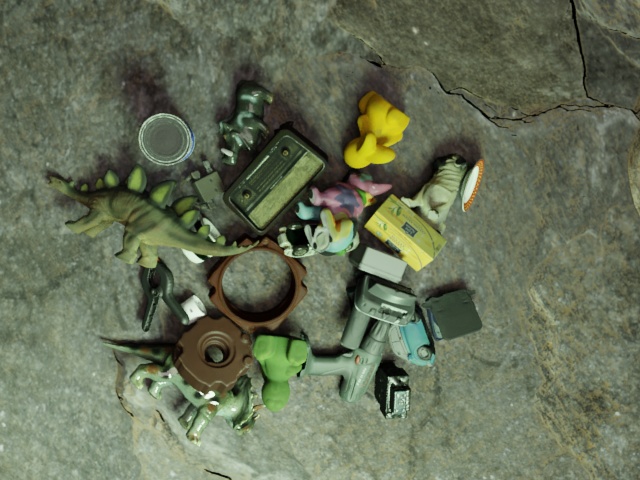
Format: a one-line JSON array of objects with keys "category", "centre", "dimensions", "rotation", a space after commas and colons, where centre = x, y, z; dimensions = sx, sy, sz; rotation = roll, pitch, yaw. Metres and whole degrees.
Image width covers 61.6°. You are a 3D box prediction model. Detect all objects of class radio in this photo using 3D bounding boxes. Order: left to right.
[{"category": "radio", "centre": [-0.100, -0.135, 1.192], "dimensions": [0.131, 0.073, 0.229], "rotation": [42, 104, -11]}]

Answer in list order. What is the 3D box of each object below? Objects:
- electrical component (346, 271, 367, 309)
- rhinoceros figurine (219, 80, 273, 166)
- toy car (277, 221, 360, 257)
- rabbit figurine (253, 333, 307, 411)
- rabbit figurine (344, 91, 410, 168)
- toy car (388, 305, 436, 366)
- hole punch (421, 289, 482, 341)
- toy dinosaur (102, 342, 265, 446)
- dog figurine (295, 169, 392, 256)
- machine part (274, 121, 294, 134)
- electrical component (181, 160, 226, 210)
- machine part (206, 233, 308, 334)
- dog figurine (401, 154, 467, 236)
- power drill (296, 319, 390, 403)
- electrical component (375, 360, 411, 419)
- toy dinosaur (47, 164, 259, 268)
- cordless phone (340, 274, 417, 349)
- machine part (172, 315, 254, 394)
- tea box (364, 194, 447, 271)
[{"category": "electrical component", "centre": [0.103, 0.129, 1.313], "dimensions": [0.075, 0.048, 0.119], "rotation": [-17, 102, -7]}, {"category": "rhinoceros figurine", "centre": [-0.166, -0.256, 1.186], "dimensions": [0.112, 0.073, 0.190], "rotation": [14, 97, -13]}, {"category": "toy car", "centre": [-0.003, -0.004, 1.241], "dimensions": [0.202, 0.056, 0.073], "rotation": [-5, 65, -25]}, {"category": "rabbit figurine", "centre": [-0.106, 0.306, 1.251], "dimensions": [0.121, 0.159, 0.170], "rotation": [10, 82, -8]}, {"category": "rabbit figurine", "centre": [0.124, -0.227, 1.217], "dimensions": [0.122, 0.162, 0.173], "rotation": [33, 111, -26]}, {"category": "toy car", "centre": [0.220, 0.239, 1.328], "dimensions": [0.103, 0.109, 0.161], "rotation": [-21, 91, 15]}, {"category": "hole punch", "centre": [0.332, 0.191, 1.355], "dimensions": [0.142, 0.092, 0.116], "rotation": [-16, 73, -4]}, {"category": "toy dinosaur", "centre": [-0.295, 0.322, 1.247], "dimensions": [0.192, 0.131, 0.404], "rotation": [-45, 97, -18]}, {"category": "dog figurine", "centre": [0.070, -0.068, 1.210], "dimensions": [0.219, 0.108, 0.191], "rotation": [-14, 68, -31]}, {"category": "machine part", "centre": [-0.058, -0.202, 1.234], "dimensions": [0.084, 0.039, 0.138], "rotation": [-24, 105, 0]}, {"category": "electrical component", "centre": [-0.261, -0.118, 1.210], "dimensions": [0.078, 0.045, 0.102], "rotation": [-41, 109, -31]}, {"category": "machine part", "centre": [-0.144, 0.098, 1.245], "dimensions": [0.201, 0.087, 0.201], "rotation": [42, 90, -15]}, {"category": "dog figurine", "centre": [0.288, -0.097, 1.294], "dimensions": [0.121, 0.172, 0.190], "rotation": [35, 63, 18]}, {"category": "power drill", "centre": [0.051, 0.279, 1.316], "dimensions": [0.207, 0.086, 0.231], "rotation": [10, 103, -18]}, {"category": "electrical component", "centre": [0.179, 0.371, 1.324], "dimensions": [0.058, 0.134, 0.114], "rotation": [-2, 98, -10]}, {"category": "toy dinosaur", "centre": [-0.365, -0.043, 1.143], "dimensions": [0.472, 0.105, 0.198], "rotation": [26, 91, 4]}, {"category": "cordless phone", "centre": [0.136, 0.184, 1.260], "dimensions": [0.146, 0.089, 0.184], "rotation": [20, 97, -13]}, {"category": "machine part", "centre": [-0.238, 0.255, 1.211], "dimensions": [0.179, 0.056, 0.179], "rotation": [13, 53, -17]}, {"category": "tea box", "centre": [0.197, -0.016, 1.250], "dimensions": [0.170, 0.098, 0.068], "rotation": [39, 65, 4]}]
